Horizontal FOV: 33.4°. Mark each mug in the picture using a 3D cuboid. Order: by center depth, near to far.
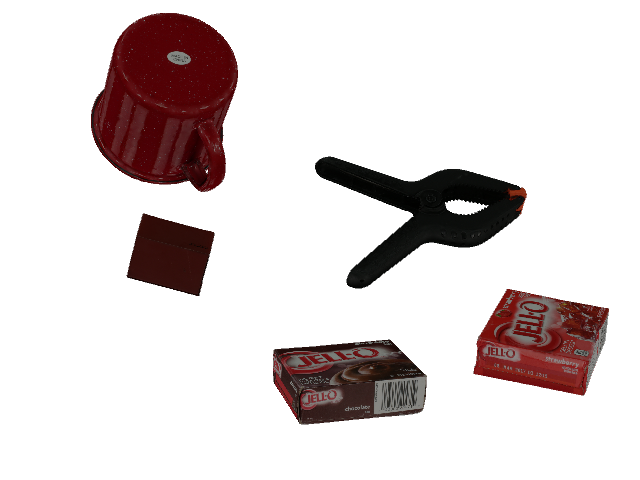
[{"bbox_3d":[-0.096,-0.087,0.709,0.093,0.117,0.082,-21,-18,-26],"label":"mug"}]

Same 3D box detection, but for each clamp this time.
[{"bbox_3d":[0.105,-0.022,1.061,0.210,0.164,0.036,-1,-39,-6],"label":"clamp"}]

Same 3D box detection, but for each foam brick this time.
[{"bbox_3d":[-0.153,0.015,1.091,0.078,0.051,0.053,16,27,-6],"label":"foam brick"}]

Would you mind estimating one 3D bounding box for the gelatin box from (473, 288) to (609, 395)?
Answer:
[{"bbox_3d":[0.150,0.066,0.719,0.073,0.030,0.089,11,23,21],"label":"gelatin box"}]

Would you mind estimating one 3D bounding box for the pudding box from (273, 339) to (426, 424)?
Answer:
[{"bbox_3d":[0.023,0.119,0.915,0.113,0.039,0.090,-1,16,-17],"label":"pudding box"}]
